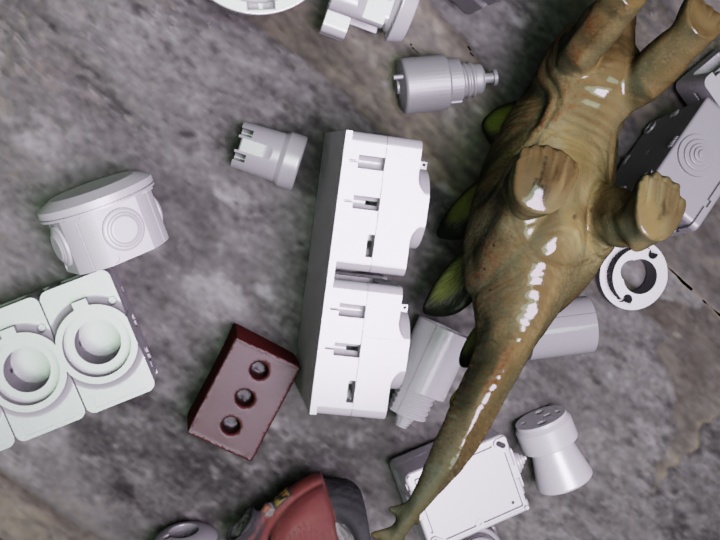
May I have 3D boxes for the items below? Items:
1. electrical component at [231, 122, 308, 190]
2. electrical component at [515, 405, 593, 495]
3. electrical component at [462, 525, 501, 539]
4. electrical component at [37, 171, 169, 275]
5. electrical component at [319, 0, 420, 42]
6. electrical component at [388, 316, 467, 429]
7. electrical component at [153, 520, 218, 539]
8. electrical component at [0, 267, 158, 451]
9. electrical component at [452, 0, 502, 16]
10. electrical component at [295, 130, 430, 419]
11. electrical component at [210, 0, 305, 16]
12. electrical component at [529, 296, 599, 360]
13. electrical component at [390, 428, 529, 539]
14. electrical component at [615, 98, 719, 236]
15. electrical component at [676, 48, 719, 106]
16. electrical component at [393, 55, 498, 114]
[{"bbox_3d":[-0.065,-0.082,0.765,0.046,0.040,0.040,17,93,-4],"label":"electrical component"},{"bbox_3d":[0.147,0.137,0.821,0.045,0.045,0.055,-23,99,-6],"label":"electrical component"},{"bbox_3d":[0.088,0.214,0.811,0.048,0.062,0.048,-1,97,-9],"label":"electrical component"},{"bbox_3d":[-0.174,-0.033,0.733,0.080,0.080,0.051,-20,105,-7],"label":"electrical component"},{"bbox_3d":[0.011,-0.195,0.756,0.057,0.058,0.078,18,93,-8],"label":"electrical component"},{"bbox_3d":[0.047,0.079,0.799,0.043,0.043,0.081,24,92,-11],"label":"electrical component"},{"bbox_3d":[-0.125,0.218,0.787,0.048,0.048,0.062,-7,105,-8],"label":"electrical component"},{"bbox_3d":[-0.227,0.065,0.743,0.150,0.062,0.089,-22,99,-6],"label":"electrical component"},{"bbox_3d":[0.130,-0.267,0.742,0.060,0.105,0.186,40,89,-11],"label":"electrical component"},{"bbox_3d":[0.000,0.000,0.751,0.060,0.105,0.186,7,95,-10],"label":"electrical component"},{"bbox_3d":[-0.073,-0.226,0.736,0.108,0.060,0.108,-1,97,-9],"label":"electrical component"},{"bbox_3d":[0.133,0.045,0.809,0.081,0.043,0.043,-7,97,-8],"label":"electrical component"},{"bbox_3d":[0.078,0.157,0.807,0.096,0.061,0.061,-21,98,-11],"label":"electrical component"},{"bbox_3d":[0.227,-0.072,0.782,0.048,0.100,0.099,38,78,-7],"label":"electrical component"},{"bbox_3d":[0.288,-0.120,0.809,0.050,0.056,0.089,-40,101,-3],"label":"electrical component"},{"bbox_3d":[0.061,-0.136,0.778,0.078,0.040,0.040,-7,97,-8],"label":"electrical component"}]
